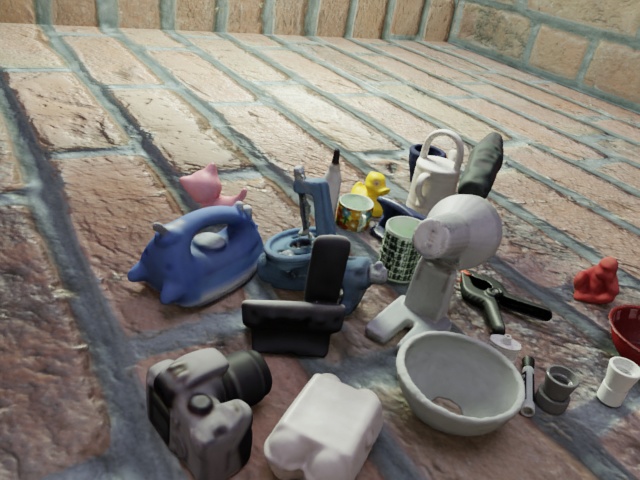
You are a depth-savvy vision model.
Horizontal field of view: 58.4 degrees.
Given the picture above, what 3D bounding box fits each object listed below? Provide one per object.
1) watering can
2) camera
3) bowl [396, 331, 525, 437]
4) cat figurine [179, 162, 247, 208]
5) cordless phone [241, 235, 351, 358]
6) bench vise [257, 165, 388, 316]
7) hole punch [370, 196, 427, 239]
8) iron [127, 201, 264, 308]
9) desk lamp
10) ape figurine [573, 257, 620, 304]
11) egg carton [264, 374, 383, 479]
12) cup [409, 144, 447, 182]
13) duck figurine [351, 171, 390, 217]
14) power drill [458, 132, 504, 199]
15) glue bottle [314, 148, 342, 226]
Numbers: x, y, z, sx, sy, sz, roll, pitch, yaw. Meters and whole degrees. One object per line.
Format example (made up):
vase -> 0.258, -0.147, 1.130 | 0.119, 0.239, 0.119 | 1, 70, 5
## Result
watering can -> 0.261, -0.154, 1.267 | 0.100, 0.194, 0.173 | 15, 30, 9
camera -> -0.114, 0.180, 0.663 | 0.137, 0.101, 0.142 | -17, 39, -39
bowl -> 0.175, 0.198, 0.748 | 0.167, 0.075, 0.167 | 8, 29, -4
cat figurine -> -0.198, -0.086, 1.084 | 0.127, 0.118, 0.067 | 13, 30, 5
cordless phone -> -0.032, 0.066, 0.801 | 0.148, 0.185, 0.094 | 2, 30, -13
bench vise -> 0.009, -0.003, 0.899 | 0.207, 0.220, 0.121 | 10, 29, 0
hole punch -> 0.168, -0.043, 1.151 | 0.101, 0.091, 0.108 | -18, 40, -40
iron -> -0.172, 0.002, 0.914 | 0.118, 0.141, 0.259 | 27, 34, 28
desk lamp -> 0.181, 0.045, 0.876 | 0.117, 0.213, 0.204 | 26, 33, 26
ape figurine -> 0.518, 0.071, 1.058 | 0.076, 0.092, 0.077 | -13, 37, -35
egg carton -> 0.009, 0.222, 0.659 | 0.107, 0.069, 0.150 | 20, 31, 17
cup -> 0.257, -0.172, 1.400 | 0.091, 0.095, 0.117 | 8, 29, -4
duck figurine -> 0.114, -0.109, 1.255 | 0.078, 0.086, 0.104 | -14, 37, -35
power drill -> 0.317, -0.099, 1.174 | 0.075, 0.208, 0.230 | 18, 30, 14
glue bottle -> 0.021, -0.097, 1.115 | 0.037, 0.173, 0.078 | 12, 29, 5
